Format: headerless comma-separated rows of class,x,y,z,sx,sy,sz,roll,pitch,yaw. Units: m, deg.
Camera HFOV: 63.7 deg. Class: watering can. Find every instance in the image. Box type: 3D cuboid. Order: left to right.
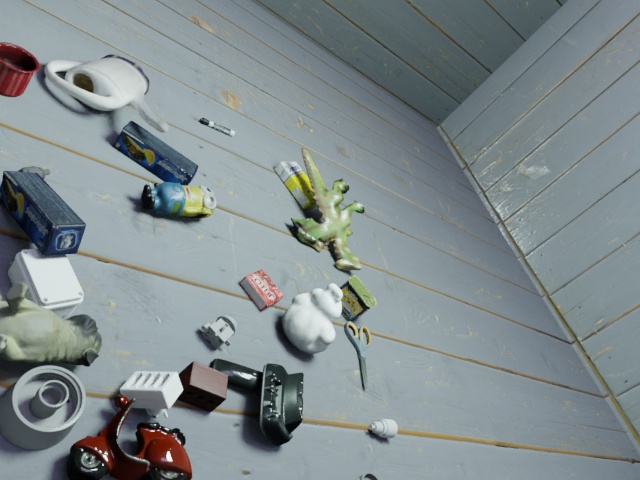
watering can,-0.503,-0.373,1.297,0.347,0.102,0.229,25,32,-1

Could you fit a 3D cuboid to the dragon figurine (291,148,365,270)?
dragon figurine,0.005,-0.080,1.581,0.410,0.120,0.247,52,42,-1

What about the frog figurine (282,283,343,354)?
frog figurine,-0.008,0.180,1.193,0.123,0.157,0.139,3,49,-50
